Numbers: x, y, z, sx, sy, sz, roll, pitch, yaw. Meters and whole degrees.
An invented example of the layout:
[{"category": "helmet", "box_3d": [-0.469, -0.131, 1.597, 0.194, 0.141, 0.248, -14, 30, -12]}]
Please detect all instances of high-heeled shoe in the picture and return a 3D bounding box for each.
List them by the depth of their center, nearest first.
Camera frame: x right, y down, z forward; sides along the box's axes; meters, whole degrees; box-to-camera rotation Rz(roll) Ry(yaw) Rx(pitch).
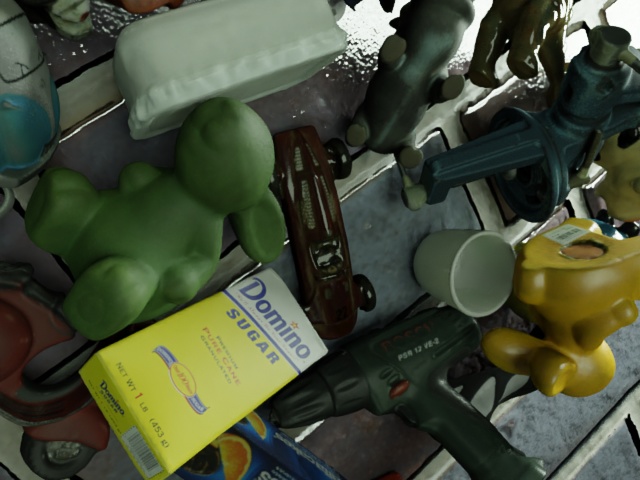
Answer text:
[{"category": "high-heeled shoe", "box_3d": [0.209, 0.135, 0.630, 0.145, 0.086, 0.249, 31, 64, 3]}]

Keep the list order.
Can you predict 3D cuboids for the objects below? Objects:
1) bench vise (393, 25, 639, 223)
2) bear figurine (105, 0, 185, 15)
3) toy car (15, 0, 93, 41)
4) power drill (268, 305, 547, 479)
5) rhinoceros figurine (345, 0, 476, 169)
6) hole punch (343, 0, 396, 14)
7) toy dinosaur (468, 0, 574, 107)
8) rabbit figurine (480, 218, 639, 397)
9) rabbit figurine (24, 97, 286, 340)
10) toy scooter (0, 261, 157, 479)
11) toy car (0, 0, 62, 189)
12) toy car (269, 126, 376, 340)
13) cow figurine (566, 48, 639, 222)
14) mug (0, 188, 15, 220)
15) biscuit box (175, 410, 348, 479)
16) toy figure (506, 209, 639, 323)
[{"category": "bench vise", "box_3d": [0.194, -0.088, 0.511, 0.241, 0.223, 0.129, -18, 71, -5]}, {"category": "bear figurine", "box_3d": [-0.082, -0.242, 0.370, 0.196, 0.132, 0.120, -31, 116, -12]}, {"category": "toy car", "box_3d": [-0.218, -0.215, 0.334, 0.056, 0.074, 0.201, -45, 115, -13]}, {"category": "power drill", "box_3d": [0.094, 0.179, 0.515, 0.232, 0.207, 0.086, -29, 154, -26]}, {"category": "rhinoceros figurine", "box_3d": [0.085, -0.152, 0.455, 0.073, 0.112, 0.190, 22, 125, -1]}, {"category": "hole punch", "box_3d": [0.030, -0.249, 0.412, 0.092, 0.142, 0.115, 6, 135, -6]}, {"category": "toy dinosaur", "box_3d": [0.158, -0.312, 0.494, 0.198, 0.105, 0.470, -51, 125, -17]}, {"category": "rabbit figurine", "box_3d": [0.244, 0.086, 0.512, 0.162, 0.122, 0.173, -28, 121, -24]}, {"category": "rabbit figurine", "box_3d": [-0.089, -0.019, 0.384, 0.170, 0.121, 0.159, -42, 152, 18]}, {"category": "toy scooter", "box_3d": [-0.201, 0.080, 0.395, 0.135, 0.075, 0.183, -44, 118, -14]}, {"category": "toy car", "box_3d": [-0.227, -0.112, 0.317, 0.161, 0.109, 0.103, 31, 115, -21]}, {"category": "toy car", "box_3d": [-0.001, -0.001, 0.494, 0.089, 0.053, 0.202, -16, 107, -20]}, {"category": "cow figurine", "box_3d": [0.346, -0.116, 0.605, 0.085, 0.127, 0.194, -15, 103, -21]}, {"category": "mug", "box_3d": [-0.266, -0.030, 0.341, 0.109, 0.081, 0.107, -33, 103, -14]}, {"category": "biscuit box", "box_3d": [-0.063, 0.183, 0.449, 0.202, 0.059, 0.063, 38, 91, -6]}, {"category": "toy figure", "box_3d": [0.296, 0.031, 0.632, 0.180, 0.082, 0.089, -25, 107, -23]}]
